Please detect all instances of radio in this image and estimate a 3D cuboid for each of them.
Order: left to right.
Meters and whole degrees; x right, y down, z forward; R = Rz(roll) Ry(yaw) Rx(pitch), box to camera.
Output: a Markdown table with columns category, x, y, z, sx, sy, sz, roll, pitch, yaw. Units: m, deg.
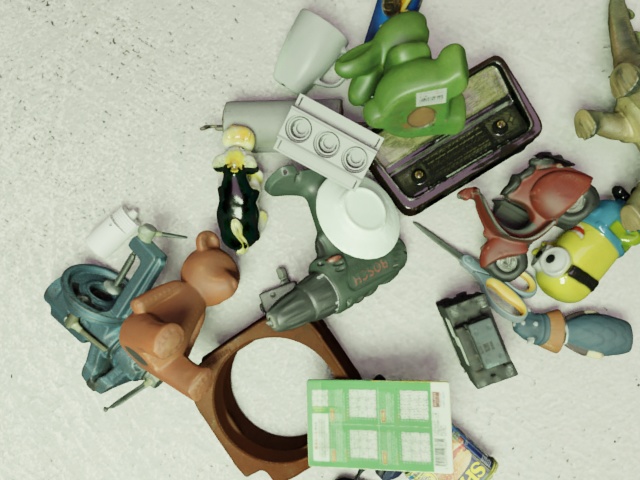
| category | x | y | z | sx | sy | sz | roll | pitch | yaw |
| --- | --- | --- | --- | --- | --- | --- | --- | --- | --- |
| radio | 0.182 | -0.140 | 0.760 | 0.230 | 0.073 | 0.131 | -31 | 83 | 4 |

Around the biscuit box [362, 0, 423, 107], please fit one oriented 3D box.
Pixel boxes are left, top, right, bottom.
| category | x | y | z | sx | sy | sz | roll | pitch | yaw |
| --- | --- | --- | --- | --- | --- | --- | --- | --- | --- |
| biscuit box | 0.099 | -0.292 | 0.784 | 0.063 | 0.059 | 0.202 | 17 | 88 | 5 |

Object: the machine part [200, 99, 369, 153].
| category | x | y | z | sx | sy | sz | roll | pitch | yaw |
| --- | --- | --- | --- | --- | --- | --- | --- | --- | --- |
| machine part | -0.051 | -0.165 | 0.780 | 0.243 | 0.079 | 0.079 | -1 | 87 | 5 |

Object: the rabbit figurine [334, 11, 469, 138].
| category | x | y | z | sx | sy | sz | roll | pitch | yaw |
| --- | --- | --- | --- | --- | --- | --- | --- | --- | --- |
| rabbit figurine | 0.107 | -0.219 | 0.703 | 0.159 | 0.121 | 0.170 | -13 | 60 | 14 |

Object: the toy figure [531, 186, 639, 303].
| category | x | y | z | sx | sy | sz | roll | pitch | yaw |
| --- | --- | --- | --- | --- | --- | --- | --- | --- | --- |
| toy figure | 0.374 | 0.008 | 0.735 | 0.180 | 0.082 | 0.089 | -41 | 82 | -1 |

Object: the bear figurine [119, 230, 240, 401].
| category | x | y | z | sx | sy | sz | roll | pitch | yaw |
| --- | --- | --- | --- | --- | --- | --- | --- | --- | --- |
| bear figurine | -0.156 | 0.087 | 0.697 | 0.132 | 0.120 | 0.196 | 12 | 46 | 39 |

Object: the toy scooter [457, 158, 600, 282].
| category | x | y | z | sx | sy | sz | roll | pitch | yaw |
| --- | --- | --- | --- | --- | --- | --- | --- | --- | --- |
| toy scooter | 0.265 | -0.045 | 0.716 | 0.184 | 0.075 | 0.135 | -43 | 82 | 6 |

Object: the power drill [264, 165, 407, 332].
| category | x | y | z | sx | sy | sz | roll | pitch | yaw |
| --- | --- | --- | --- | --- | --- | --- | --- | --- | --- |
| power drill | -0.001 | -0.002 | 0.725 | 0.232 | 0.086 | 0.207 | -15 | 67 | -30 |

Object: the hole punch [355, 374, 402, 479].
| category | x | y | z | sx | sy | sz | roll | pitch | yaw |
| --- | --- | --- | --- | --- | --- | --- | --- | --- | --- |
| hole punch | 0.103 | 0.257 | 0.728 | 0.092 | 0.116 | 0.142 | 28 | 90 | -2 |

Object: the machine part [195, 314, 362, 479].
| category | x | y | z | sx | sy | sz | roll | pitch | yaw |
| --- | --- | --- | --- | --- | --- | --- | --- | --- | --- |
| machine part | -0.053 | 0.208 | 0.743 | 0.201 | 0.087 | 0.201 | -35 | 89 | 9 |

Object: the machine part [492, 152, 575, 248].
| category | x | y | z | sx | sy | sz | roll | pitch | yaw |
| --- | --- | --- | --- | --- | --- | --- | --- | --- | --- |
| machine part | 0.301 | -0.063 | 0.766 | 0.084 | 0.039 | 0.139 | 33 | 91 | 11 |

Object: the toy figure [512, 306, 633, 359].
| category | x | y | z | sx | sy | sz | roll | pitch | yaw |
| --- | --- | --- | --- | --- | --- | --- | --- | --- | --- |
| toy figure | 0.343 | 0.128 | 0.741 | 0.155 | 0.064 | 0.057 | 4 | 124 | 10 |

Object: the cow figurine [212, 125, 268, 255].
| category | x | y | z | sx | sy | sz | roll | pitch | yaw |
| --- | --- | --- | --- | --- | --- | --- | --- | --- | --- |
| cow figurine | -0.115 | -0.068 | 0.741 | 0.068 | 0.098 | 0.167 | -2 | 116 | 2 |

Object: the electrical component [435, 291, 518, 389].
| category | x | y | z | sx | sy | sz | roll | pitch | yaw |
| --- | --- | --- | --- | --- | --- | --- | --- | --- | --- |
| electrical component | 0.206 | 0.129 | 0.713 | 0.058 | 0.134 | 0.115 | -23 | 87 | 3 |

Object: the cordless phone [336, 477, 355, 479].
| category | x | y | z | sx | sy | sz | roll | pitch | yaw |
| --- | --- | --- | --- | --- | --- | --- | --- | --- | --- |
| cordless phone | 0.058 | 0.440 | 0.745 | 0.147 | 0.089 | 0.184 | 18 | 99 | 4 |

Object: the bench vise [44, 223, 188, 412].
| category | x | y | z | sx | sy | sz | roll | pitch | yaw |
| --- | --- | --- | --- | --- | --- | --- | --- | --- | --- |
| bench vise | -0.277 | 0.091 | 0.752 | 0.224 | 0.129 | 0.240 | 42 | 108 | 22 |

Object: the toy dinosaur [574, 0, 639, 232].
| category | x | y | z | sx | sy | sz | roll | pitch | yaw |
| --- | --- | --- | --- | --- | --- | --- | --- | --- | --- |
| toy dinosaur | 0.443 | -0.165 | 0.705 | 0.198 | 0.105 | 0.471 | -6 | 76 | -22 |

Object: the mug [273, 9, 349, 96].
| category | x | y | z | sx | sy | sz | roll | pitch | yaw |
| --- | --- | --- | --- | --- | --- | --- | --- | --- | --- |
| mug | -0.011 | -0.260 | 0.787 | 0.109 | 0.081 | 0.107 | 36 | 101 | -2 |

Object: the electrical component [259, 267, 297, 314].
| category | x | y | z | sx | sy | sz | roll | pitch | yaw |
| --- | --- | --- | --- | --- | --- | --- | --- | --- | --- |
| electrical component | -0.058 | 0.090 | 0.792 | 0.063 | 0.021 | 0.094 | -19 | 86 | 3 |
